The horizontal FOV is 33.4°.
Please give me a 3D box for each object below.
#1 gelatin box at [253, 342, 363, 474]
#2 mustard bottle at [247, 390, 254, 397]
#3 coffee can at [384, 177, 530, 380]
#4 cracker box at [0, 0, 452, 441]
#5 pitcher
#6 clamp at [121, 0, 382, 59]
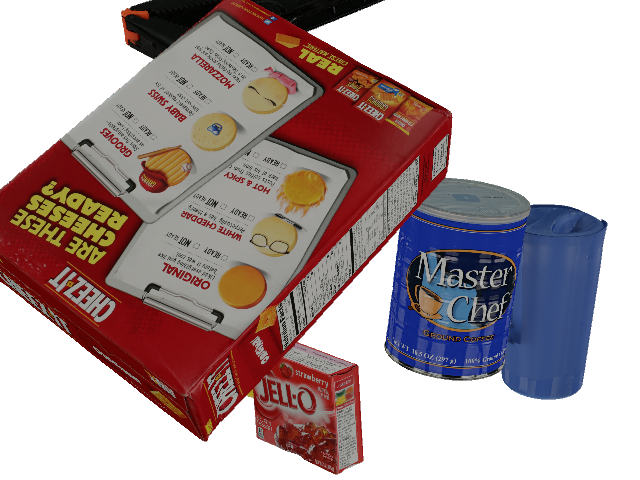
[{"bbox_3d":[-0.011,0.113,0.744,0.030,0.073,0.089,-17,21,-40],"label":"gelatin box"},{"bbox_3d":[-0.061,0.078,1.149,0.058,0.096,0.191,0,28,-3],"label":"mustard bottle"},{"bbox_3d":[0.111,0.030,0.878,0.103,0.140,0.103,5,19,-2],"label":"coffee can"},{"bbox_3d":[-0.055,-0.022,0.589,0.164,0.213,0.072,33,-24,23],"label":"cracker box"},{"bbox_3d":[0.289,0.082,1.399,0.149,0.243,0.144,6,20,16],"label":"pitcher"},{"bbox_3d":[-0.032,-0.137,0.736,0.210,0.164,0.036,-2,-42,-2],"label":"clamp"}]
